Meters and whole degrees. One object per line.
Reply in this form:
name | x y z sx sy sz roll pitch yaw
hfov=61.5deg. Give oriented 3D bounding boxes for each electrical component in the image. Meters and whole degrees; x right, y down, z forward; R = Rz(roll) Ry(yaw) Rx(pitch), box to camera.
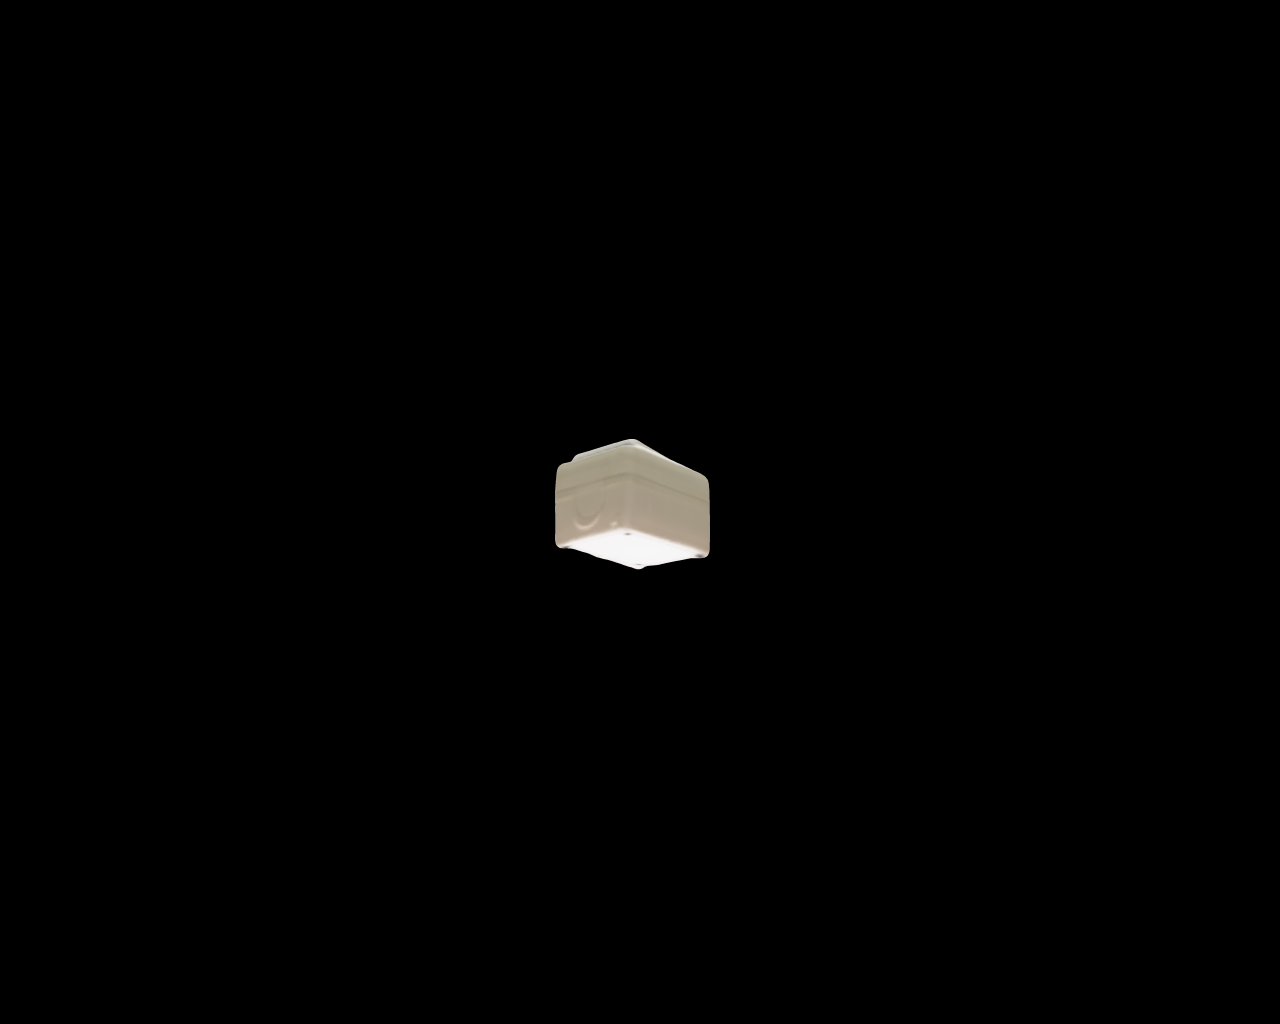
electrical component | 0.001 -0.003 0.650 0.061 0.061 0.096 -14 -22 38
